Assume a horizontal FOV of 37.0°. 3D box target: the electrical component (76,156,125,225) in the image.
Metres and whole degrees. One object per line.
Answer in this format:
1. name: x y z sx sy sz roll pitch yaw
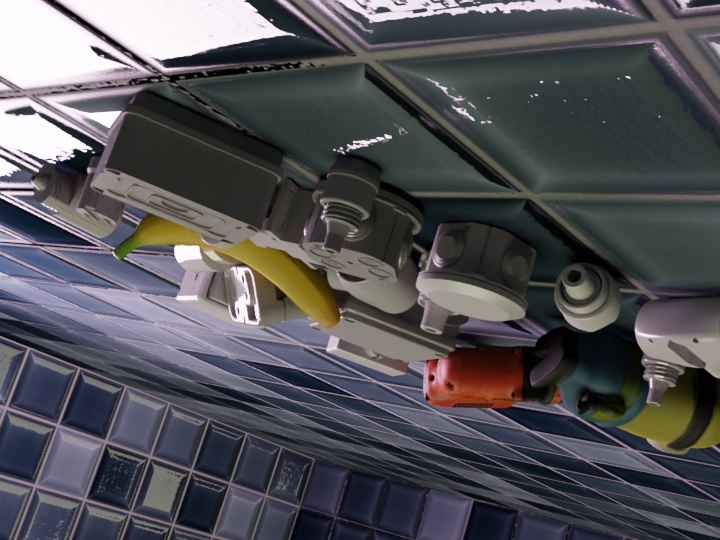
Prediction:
1. electrical component: -0.207 -0.064 0.877 0.040 0.046 0.040 17 166 4

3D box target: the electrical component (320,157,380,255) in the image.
1. electrical component: -0.010 -0.040 0.697 0.035 0.061 0.035 17 166 4

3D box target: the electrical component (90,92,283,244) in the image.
1. electrical component: -0.117 -0.067 0.732 0.113 0.057 0.078 22 165 -19

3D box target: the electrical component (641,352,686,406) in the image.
1. electrical component: 0.238 0.076 0.844 0.035 0.061 0.035 17 166 4

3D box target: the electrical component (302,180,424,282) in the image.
1. electrical component: 0.000 -0.028 0.755 0.080 0.051 0.080 17 166 4

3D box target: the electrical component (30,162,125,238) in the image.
1. electrical component: -0.251 -0.064 0.939 0.043 0.043 0.081 4 160 44

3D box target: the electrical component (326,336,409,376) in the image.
1. electrical component: 0.019 0.076 1.140 0.083 0.047 0.076 21 165 -16

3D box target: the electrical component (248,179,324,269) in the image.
1. electrical component: -0.055 -0.036 0.811 0.064 0.042 0.081 14 166 28

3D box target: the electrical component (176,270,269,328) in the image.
1. electrical component: -0.119 0.018 1.055 0.096 0.061 0.061 26 164 -32

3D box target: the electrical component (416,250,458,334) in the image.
1. electrical component: 0.064 0.018 0.830 0.048 0.062 0.048 17 166 4

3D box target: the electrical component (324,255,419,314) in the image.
1. electrical component: 0.000 0.000 0.876 0.079 0.044 0.077 9 164 29

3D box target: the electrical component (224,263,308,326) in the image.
1. electrical component: -0.080 0.018 0.976 0.059 0.053 0.095 -10 -176 -23

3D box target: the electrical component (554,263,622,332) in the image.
1. electrical component: 0.156 0.015 0.747 0.043 0.043 0.062 10 163 29

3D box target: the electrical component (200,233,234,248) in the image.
1. electrical component: -0.115 -0.048 0.831 0.066 0.048 0.055 5 154 41

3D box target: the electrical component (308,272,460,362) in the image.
1. electrical component: 0.023 0.039 0.973 0.109 0.056 0.109 22 166 -17

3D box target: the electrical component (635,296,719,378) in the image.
1. electrical component: 0.248 0.050 0.755 0.079 0.043 0.077 36 160 -24

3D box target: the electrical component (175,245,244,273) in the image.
1. electrical component: -0.128 -0.020 0.958 0.043 0.043 0.081 26 164 -31

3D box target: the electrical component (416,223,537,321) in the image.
1. electrical component: 0.084 0.002 0.769 0.080 0.051 0.080 17 166 4
